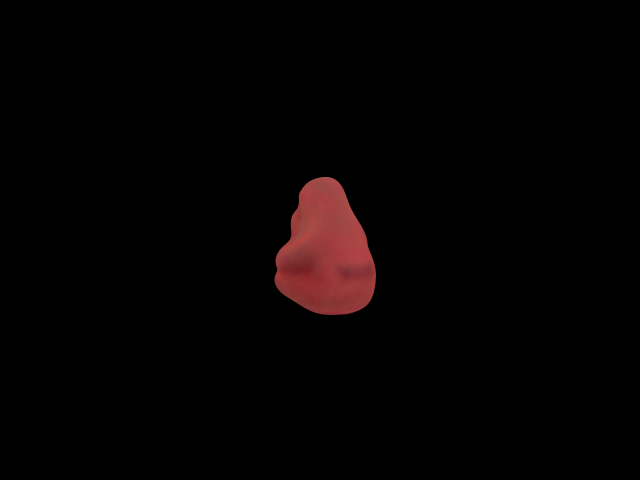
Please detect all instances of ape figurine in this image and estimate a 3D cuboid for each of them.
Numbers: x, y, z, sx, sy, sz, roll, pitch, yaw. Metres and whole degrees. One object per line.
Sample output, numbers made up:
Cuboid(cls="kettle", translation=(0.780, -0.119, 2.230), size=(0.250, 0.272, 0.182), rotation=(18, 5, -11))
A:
Cuboid(cls="ape figurine", translation=(0.004, 0.001, 0.400), size=(0.078, 0.092, 0.076), rotation=(-8, 16, -30))
